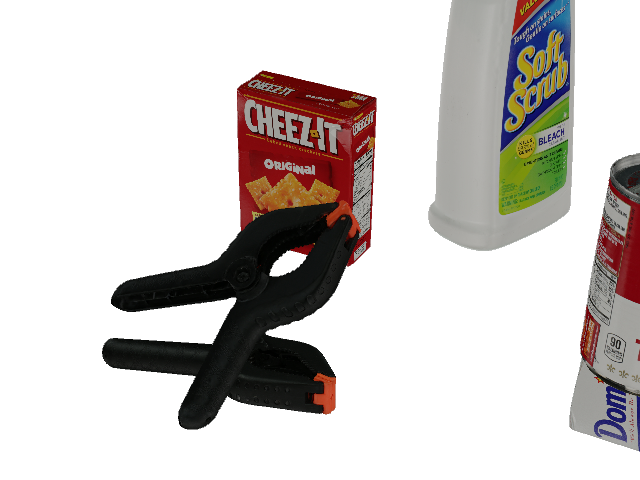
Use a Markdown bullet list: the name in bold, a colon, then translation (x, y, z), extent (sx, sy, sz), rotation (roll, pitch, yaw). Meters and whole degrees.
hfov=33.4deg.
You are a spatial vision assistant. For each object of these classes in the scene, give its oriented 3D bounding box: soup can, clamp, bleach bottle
- **soup can**: translation (0.165, 0.017, 0.514), extent (0.068, 0.102, 0.068), rotation (2, 27, -1)
- **clamp**: translation (-0.059, 0.098, 0.913), extent (0.210, 0.036, 0.164), rotation (13, 22, 36)
- **clamp**: translation (-0.045, 0.041, 0.682), extent (0.171, 0.120, 0.039), rotation (-30, -28, 5)
- **bleach bottle**: translation (0.119, -0.124, 0.690), extent (0.102, 0.251, 0.068), rotation (-22, 33, -29)

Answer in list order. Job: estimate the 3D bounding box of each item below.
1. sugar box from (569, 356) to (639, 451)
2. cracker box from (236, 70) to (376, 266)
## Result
- **sugar box**: translation (0.293, 0.131, 0.847), extent (0.176, 0.093, 0.048), rotation (14, 26, 20)
- **cracker box**: translation (-0.020, -0.087, 1.333), extent (0.164, 0.214, 0.072), rotation (17, 36, 24)
